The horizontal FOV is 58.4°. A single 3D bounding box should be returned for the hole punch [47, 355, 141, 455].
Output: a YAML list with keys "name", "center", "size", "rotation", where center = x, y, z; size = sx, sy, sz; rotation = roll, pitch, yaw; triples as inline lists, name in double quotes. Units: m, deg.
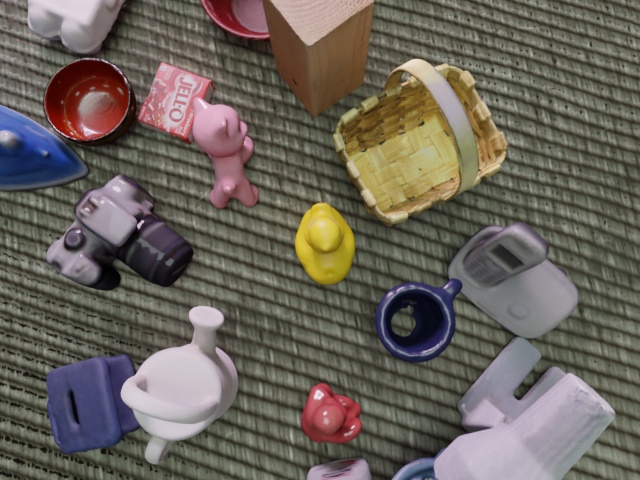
- name: "hole punch"
  center: [-0.277, 0.199, 0.684]
  size: [0.101, 0.091, 0.109]
  rotation: [-15, 82, -2]

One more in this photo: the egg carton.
- name: "egg carton"
  center: [-0.316, -0.327, 0.766]
  size: [0.107, 0.069, 0.150]
  rotation: [22, 83, 3]

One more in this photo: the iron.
- name: "iron"
  center: [-0.433, -0.132, 0.704]
  size: [0.258, 0.141, 0.119]
  rotation: [13, 82, 2]

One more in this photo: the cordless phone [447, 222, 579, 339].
- name: "cordless phone"
  center: [0.234, 0.043, 0.655]
  size: [0.147, 0.185, 0.094]
  rotation: [37, 84, 5]

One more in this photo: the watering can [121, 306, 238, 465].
- name: "watering can"
  center: [-0.155, 0.161, 0.637]
  size: [0.101, 0.194, 0.173]
  rotation: [-1, 82, 1]

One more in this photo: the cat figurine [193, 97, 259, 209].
- name: "cat figurine"
  center: [-0.120, -0.110, 0.712]
  size: [0.067, 0.118, 0.128]
  rotation: [-9, 82, -1]

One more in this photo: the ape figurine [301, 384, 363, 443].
- name: "ape figurine"
  center: [0.011, 0.210, 0.681]
  size: [0.076, 0.092, 0.078]
  rotation: [-25, 83, -3]

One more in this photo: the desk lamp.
- name: "desk lamp"
  center: [0.215, 0.209, 0.619]
  size: [0.118, 0.213, 0.203]
  rotation: [41, 84, 6]

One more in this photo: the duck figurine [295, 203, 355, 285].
- name: "duck figurine"
  center: [0.007, 0.003, 0.712]
  size: [0.077, 0.086, 0.104]
  rotation: [-7, 82, 0]

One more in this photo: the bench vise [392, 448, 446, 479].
- name: "bench vise"
  center: [0.107, 0.331, 0.599]
  size: [0.121, 0.220, 0.207]
  rotation: [28, 83, 4]

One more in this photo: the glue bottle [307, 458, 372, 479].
- name: "glue bottle"
  center: [0.022, 0.281, 0.630]
  size: [0.078, 0.173, 0.037]
  rotation: [-15, 82, -1]

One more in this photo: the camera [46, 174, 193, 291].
- name: "camera"
  center: [-0.239, 0.009, 0.705]
  size: [0.137, 0.101, 0.143]
  rotation: [36, 84, 5]

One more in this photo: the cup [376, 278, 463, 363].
- name: "cup"
  center: [0.119, 0.090, 0.695]
  size: [0.118, 0.095, 0.091]
  rotation: [-42, 84, -5]
